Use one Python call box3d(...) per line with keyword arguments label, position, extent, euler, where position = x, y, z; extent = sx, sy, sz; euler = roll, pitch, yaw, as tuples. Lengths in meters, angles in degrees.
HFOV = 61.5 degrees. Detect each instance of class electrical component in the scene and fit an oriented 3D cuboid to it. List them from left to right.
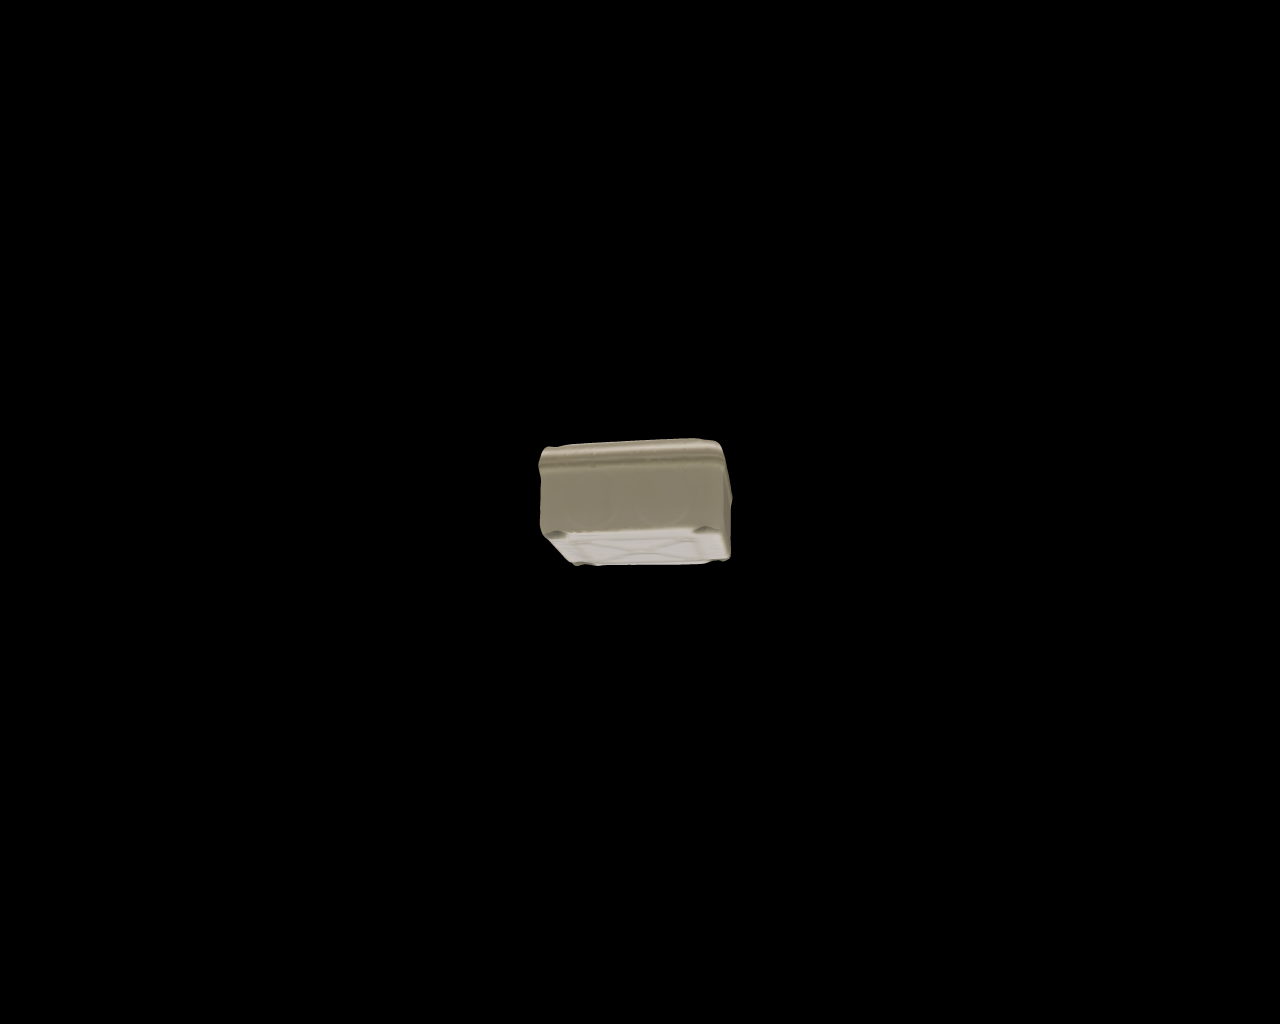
box3d(label="electrical component", position=(0.001, -0.003, 0.650), extent=(0.109, 0.056, 0.108), euler=(-2, -13, 7))
